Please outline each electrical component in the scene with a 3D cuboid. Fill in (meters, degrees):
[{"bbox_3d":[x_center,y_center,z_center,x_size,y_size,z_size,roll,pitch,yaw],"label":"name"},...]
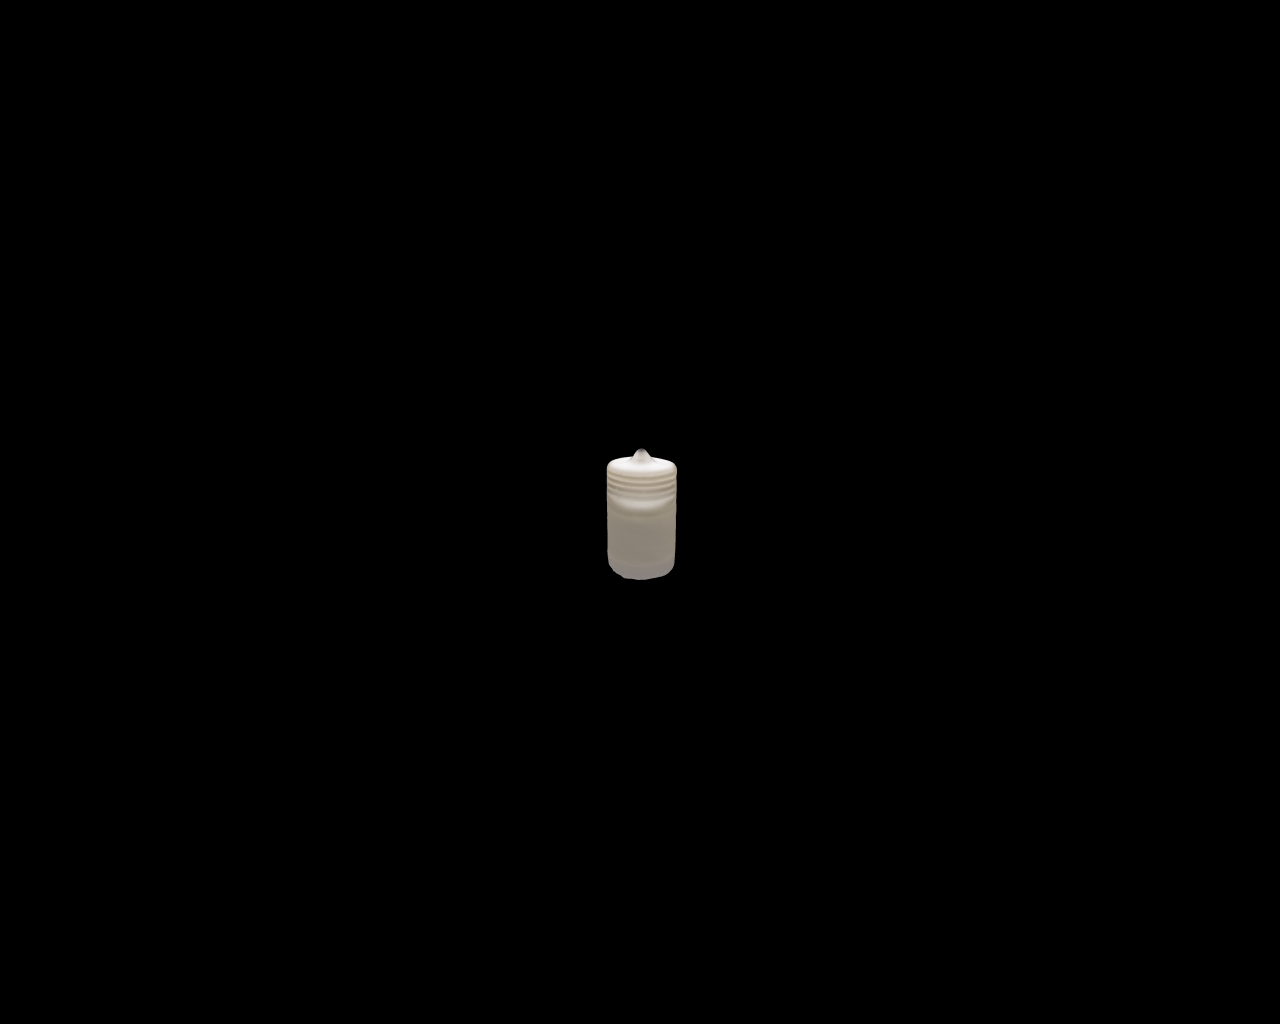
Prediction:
[{"bbox_3d":[0.001,-0.003,0.650,0.043,0.080,0.043,0,27,0],"label":"electrical component"}]
